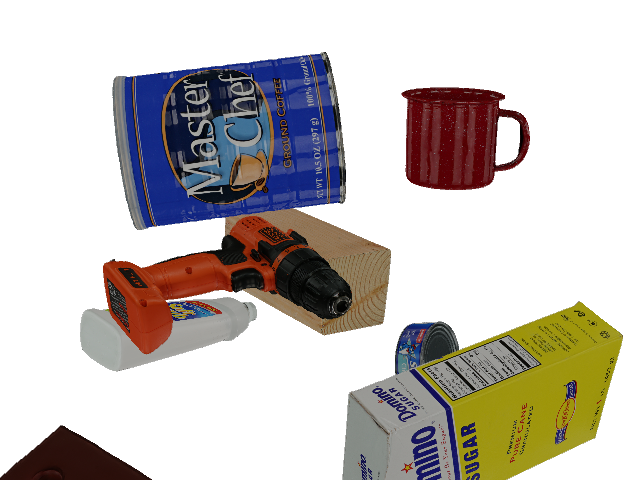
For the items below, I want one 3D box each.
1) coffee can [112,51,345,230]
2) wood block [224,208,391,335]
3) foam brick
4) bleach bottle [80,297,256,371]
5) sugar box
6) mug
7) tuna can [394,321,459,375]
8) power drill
[{"bbox_3d":[-0.060,-0.066,0.712,0.140,0.103,0.103,-8,0,-4],"label":"coffee can"},{"bbox_3d":[-0.021,0.029,1.237,0.090,0.090,0.206,-7,20,-36],"label":"wood block"},{"bbox_3d":[-0.096,0.127,0.450,0.078,0.051,0.052,22,45,29],"label":"foam brick"},{"bbox_3d":[-0.198,0.117,1.474,0.250,0.068,0.103,-10,24,-43],"label":"bleach bottle"},{"bbox_3d":[0.098,0.108,0.646,0.176,0.093,0.048,-20,41,-28],"label":"sugar box"},{"bbox_3d":[0.131,-0.092,0.970,0.117,0.081,0.093,4,16,13],"label":"mug"},{"bbox_3d":[0.110,0.126,1.090,0.034,0.086,0.086,-4,-2,33],"label":"tuna can"},{"bbox_3d":[-0.086,0.042,0.955,0.187,0.057,0.185,-15,26,-27],"label":"power drill"}]
